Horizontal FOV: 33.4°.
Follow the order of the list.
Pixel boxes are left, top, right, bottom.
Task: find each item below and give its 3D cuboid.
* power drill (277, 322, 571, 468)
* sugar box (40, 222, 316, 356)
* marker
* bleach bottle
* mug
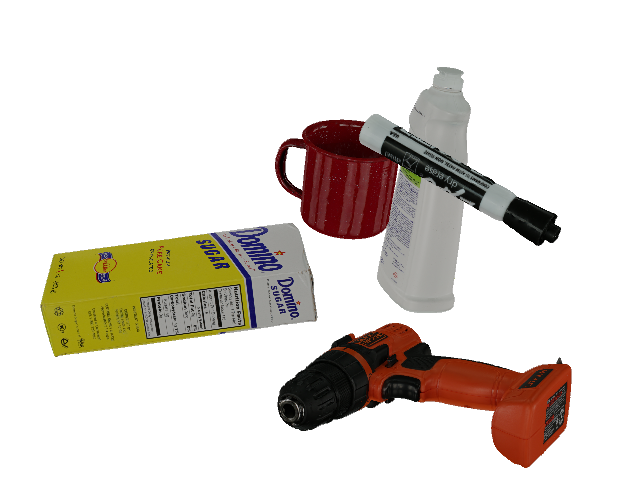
[{"bbox_3d":[0.082,0.116,0.810,0.188,0.057,0.184,11,18,30],"label":"power drill"},{"bbox_3d":[-0.096,0.031,0.730,0.176,0.048,0.093,-10,23,-5],"label":"sugar box"},{"bbox_3d":[0.074,-0.032,0.571,0.121,0.020,0.020,32,13,21],"label":"marker"},{"bbox_3d":[0.119,-0.056,1.134,0.068,0.251,0.103,0,23,-22],"label":"bleach bottle"},{"bbox_3d":[0.014,-0.056,0.955,0.117,0.081,0.093,13,28,12],"label":"mug"}]
